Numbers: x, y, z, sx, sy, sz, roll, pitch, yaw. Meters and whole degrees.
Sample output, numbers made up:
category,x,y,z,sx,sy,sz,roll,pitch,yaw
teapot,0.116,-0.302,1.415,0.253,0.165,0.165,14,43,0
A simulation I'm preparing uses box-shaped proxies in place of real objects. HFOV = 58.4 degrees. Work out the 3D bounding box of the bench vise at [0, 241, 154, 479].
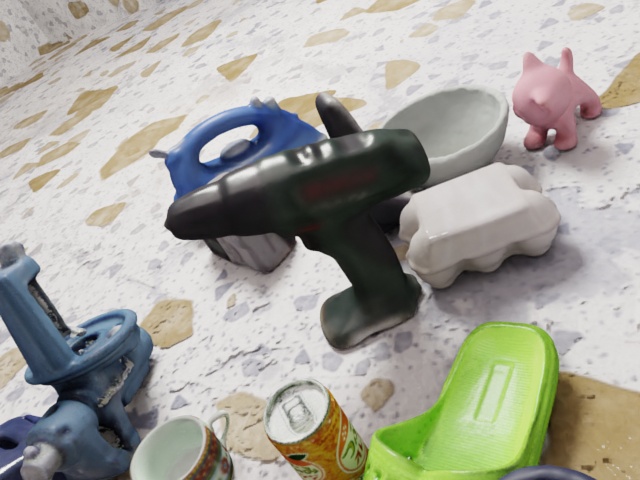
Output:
category,x,y,z,sx,sy,sz,roll,pitch,yaw
bench vise,-0.242,0.114,0.553,0.121,0.220,0.207,-30,35,-1

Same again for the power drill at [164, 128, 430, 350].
category,x,y,z,sx,sy,sz,roll,pitch,yaw
power drill,0.005,0.002,0.534,0.229,0.209,0.075,-27,35,2

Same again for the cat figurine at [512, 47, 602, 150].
category,x,y,z,sx,sy,sz,roll,pitch,yaw
cat figurine,0.262,-0.167,0.649,0.067,0.118,0.128,13,52,44

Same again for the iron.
category,x,y,z,sx,sy,sz,roll,pitch,yaw
iron,-0.119,-0.137,0.853,0.258,0.142,0.118,-35,35,-10

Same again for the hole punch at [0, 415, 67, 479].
category,x,y,z,sx,sy,sz,roll,pitch,yaw
hole punch,-0.313,0.222,0.578,0.108,0.091,0.101,1,45,35

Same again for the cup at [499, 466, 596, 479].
category,x,y,z,sx,sy,sz,roll,pitch,yaw
cup,0.146,0.182,0.309,0.117,0.095,0.091,-19,36,13

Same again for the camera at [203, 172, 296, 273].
category,x,y,z,sx,sy,sz,roll,pitch,yaw
camera,-0.091,-0.046,0.754,0.142,0.101,0.137,17,55,46

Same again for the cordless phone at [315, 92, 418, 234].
category,x,y,z,sx,sy,sz,roll,pitch,yaw
cordless phone,0.037,-0.102,0.664,0.094,0.185,0.147,-33,35,-7

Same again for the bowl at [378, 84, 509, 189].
category,x,y,z,sx,sy,sz,roll,pitch,yaw
bowl,0.151,-0.114,0.696,0.167,0.075,0.167,-18,36,14

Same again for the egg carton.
category,x,y,z,sx,sy,sz,roll,pitch,yaw
egg carton,0.155,-0.016,0.575,0.150,0.070,0.107,-22,35,10
